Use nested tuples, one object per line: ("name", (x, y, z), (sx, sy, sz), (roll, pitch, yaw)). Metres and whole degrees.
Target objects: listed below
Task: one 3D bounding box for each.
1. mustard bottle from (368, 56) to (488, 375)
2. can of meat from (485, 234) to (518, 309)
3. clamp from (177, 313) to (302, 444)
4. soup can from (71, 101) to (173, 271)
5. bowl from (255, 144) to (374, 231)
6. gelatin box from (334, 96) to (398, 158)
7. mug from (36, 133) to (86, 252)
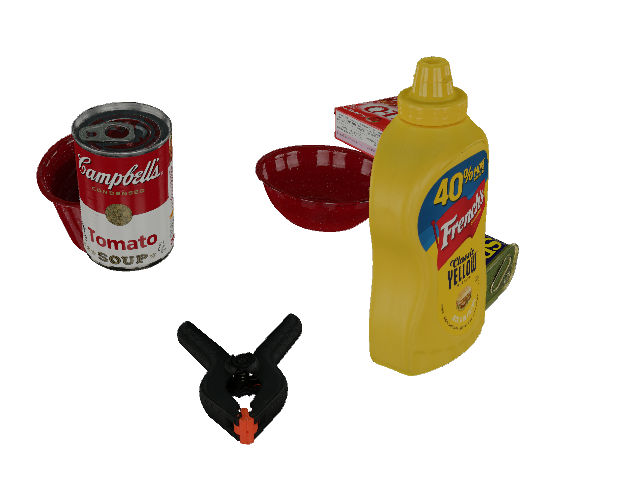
("mustard bottle", (0.068, -0.018, 0.658), (0.058, 0.192, 0.096), (19, 34, 36))
("can of meat", (0.132, 0.028, 1.044), (0.084, 0.057, 0.101), (26, 45, 27))
("clamp", (-0.081, 0.120, 0.982), (0.120, 0.039, 0.171), (-5, 27, 6))
("soup can", (-0.138, -0.038, 0.756), (0.068, 0.102, 0.068), (3, 37, -2))
("bowl", (0.004, -0.054, 1.214), (0.162, 0.055, 0.162), (5, 27, -3))
("gelatin box", (0.065, -0.089, 0.854), (0.073, 0.030, 0.089), (-15, 28, -30))
("mug", (-0.194, -0.049, 0.954), (0.093, 0.117, 0.081), (-5, -39, 4))
